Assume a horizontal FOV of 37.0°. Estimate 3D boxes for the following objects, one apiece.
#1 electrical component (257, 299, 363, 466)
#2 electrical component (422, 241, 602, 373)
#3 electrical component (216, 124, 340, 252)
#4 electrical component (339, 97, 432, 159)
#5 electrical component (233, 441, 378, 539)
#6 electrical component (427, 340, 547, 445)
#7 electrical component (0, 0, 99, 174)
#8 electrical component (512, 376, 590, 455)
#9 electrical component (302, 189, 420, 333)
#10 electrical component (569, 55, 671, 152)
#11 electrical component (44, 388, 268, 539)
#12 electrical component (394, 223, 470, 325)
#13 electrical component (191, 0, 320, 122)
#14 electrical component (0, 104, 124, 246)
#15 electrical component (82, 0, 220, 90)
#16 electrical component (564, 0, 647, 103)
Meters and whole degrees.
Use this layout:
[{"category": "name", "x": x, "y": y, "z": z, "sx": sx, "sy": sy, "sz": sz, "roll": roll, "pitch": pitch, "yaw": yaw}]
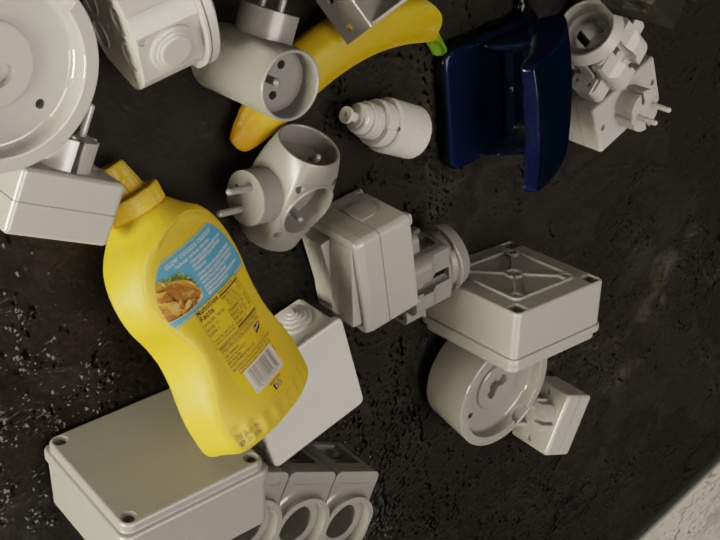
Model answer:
[{"category": "electrical component", "x": -0.053, "y": 0.081, "z": 0.801, "sx": 0.100, "sy": 0.048, "sz": 0.099, "roll": -35, "pitch": 132, "yaw": -25}, {"category": "electrical component", "x": 0.127, "y": 0.027, "z": 0.899, "sx": 0.109, "sy": 0.109, "sz": 0.056, "roll": -19, "pitch": 121, "yaw": -36}, {"category": "electrical component", "x": -0.060, "y": -0.050, "z": 0.703, "sx": 0.079, "sy": 0.044, "sz": 0.077, "roll": -18, "pitch": 147, "yaw": -45}, {"category": "electrical component", "x": 0.017, "y": -0.104, "z": 0.772, "sx": 0.078, "sy": 0.040, "sz": 0.040, "roll": 7, "pitch": 107, "yaw": -46}, {"category": "electrical component", "x": -0.064, "y": 0.186, "z": 0.839, "sx": 0.150, "sy": 0.062, "sz": 0.089, "roll": 11, "pitch": 104, "yaw": -46}, {"category": "electrical component", "x": 0.107, "y": 0.093, "z": 0.950, "sx": 0.108, "sy": 0.060, "sz": 0.108, "roll": -24, "pitch": 130, "yaw": -33}, {"category": "electrical component", "x": -0.197, "y": -0.109, "z": 0.550, "sx": 0.108, "sy": 0.060, "sz": 0.108, "roll": -22, "pitch": 126, "yaw": -34}, {"category": "electrical component", "x": 0.177, "y": 0.142, "z": 1.056, "sx": 0.077, "sy": 0.047, "sz": 0.065, "roll": 8, "pitch": 106, "yaw": -46}, {"category": "electrical component", "x": 0.000, "y": 0.000, "z": 0.797, "sx": 0.061, "sy": 0.062, "sz": 0.096, "roll": -29, "pitch": 130, "yaw": -29}, {"category": "electrical component", "x": 0.231, "y": -0.142, "z": 0.929, "sx": 0.083, "sy": 0.076, "sz": 0.047, "roll": -42, "pitch": 135, "yaw": -19}, {"category": "electrical component", "x": -0.134, "y": 0.140, "z": 0.712, "sx": 0.109, "sy": 0.109, "sz": 0.056, "roll": -21, "pitch": 128, "yaw": -35}, {"category": "electrical component", "x": 0.049, "y": -0.003, "z": 0.846, "sx": 0.057, "sy": 0.058, "sz": 0.078, "roll": -26, "pitch": 128, "yaw": -28}, {"category": "electrical component", "x": -0.060, "y": -0.138, "z": 0.652, "sx": 0.043, "sy": 0.077, "sz": 0.079, "roll": 4, "pitch": 109, "yaw": -45}, {"category": "electrical component", "x": -0.172, "y": -0.060, "z": 0.610, "sx": 0.066, "sy": 0.047, "sz": 0.076, "roll": 8, "pitch": 108, "yaw": -46}, {"category": "electrical component", "x": -0.116, "y": -0.144, "z": 0.595, "sx": 0.051, "sy": 0.080, "sz": 0.080, "roll": -31, "pitch": 131, "yaw": -21}, {"category": "electrical component", "x": 0.196, "y": -0.186, "z": 0.886, "sx": 0.057, "sy": 0.058, "sz": 0.078, "roll": 28, "pitch": 91, "yaw": -51}]
